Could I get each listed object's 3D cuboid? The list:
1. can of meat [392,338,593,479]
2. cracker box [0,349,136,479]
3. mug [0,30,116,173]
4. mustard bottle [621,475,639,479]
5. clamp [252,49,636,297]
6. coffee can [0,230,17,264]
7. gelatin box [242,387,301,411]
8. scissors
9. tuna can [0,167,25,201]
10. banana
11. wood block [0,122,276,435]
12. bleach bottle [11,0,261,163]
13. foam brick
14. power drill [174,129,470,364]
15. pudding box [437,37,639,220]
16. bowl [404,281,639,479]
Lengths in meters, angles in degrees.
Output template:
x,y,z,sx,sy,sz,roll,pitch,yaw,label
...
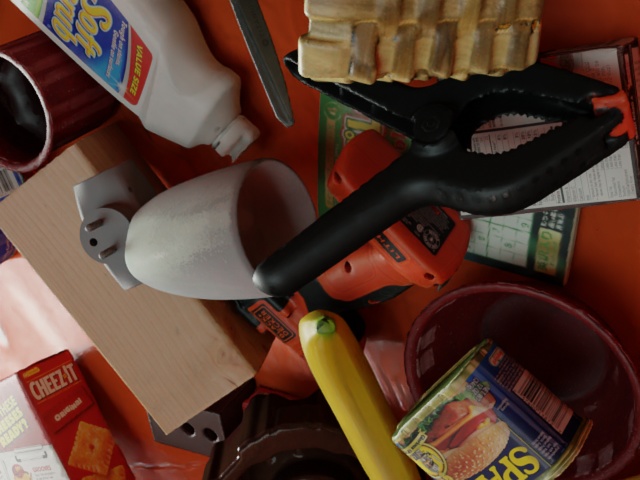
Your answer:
x,y,z,sx,sy,sz,roll,pitch,yaw,label
0.105,0.121,0.672,0.084,0.057,0.102,42,132,5,can of meat
-0.250,0.227,0.994,0.164,0.071,0.214,-27,89,40,cracker box
-0.211,-0.105,0.777,0.117,0.081,0.093,-6,112,35,mug
0.198,0.193,0.716,0.192,0.096,0.058,-30,56,41,mustard bottle
0.059,-0.043,0.576,0.210,0.164,0.036,-1,152,25,clamp
-0.335,0.008,0.888,0.103,0.140,0.103,15,125,23,coffee can
-0.022,0.169,0.870,0.073,0.030,0.089,11,123,25,gelatin box
-0.069,-0.161,0.612,0.016,0.096,0.202,143,124,-66,scissors
-0.261,-0.061,0.842,0.086,0.033,0.086,54,161,28,tuna can
0.026,0.114,0.719,0.037,0.069,0.197,-22,120,7,banana
-0.133,0.026,0.794,0.091,0.090,0.206,-35,98,16,wood block
-0.134,-0.154,0.717,0.251,0.068,0.103,45,132,-3,bleach bottle
-0.096,0.142,0.884,0.078,0.051,0.053,9,123,27,foam brick
-0.005,0.001,0.722,0.184,0.057,0.188,43,141,-10,power drill
0.129,-0.062,0.613,0.114,0.039,0.090,-5,101,32,pudding box
0.139,0.085,0.702,0.162,0.055,0.162,15,125,23,bowl
